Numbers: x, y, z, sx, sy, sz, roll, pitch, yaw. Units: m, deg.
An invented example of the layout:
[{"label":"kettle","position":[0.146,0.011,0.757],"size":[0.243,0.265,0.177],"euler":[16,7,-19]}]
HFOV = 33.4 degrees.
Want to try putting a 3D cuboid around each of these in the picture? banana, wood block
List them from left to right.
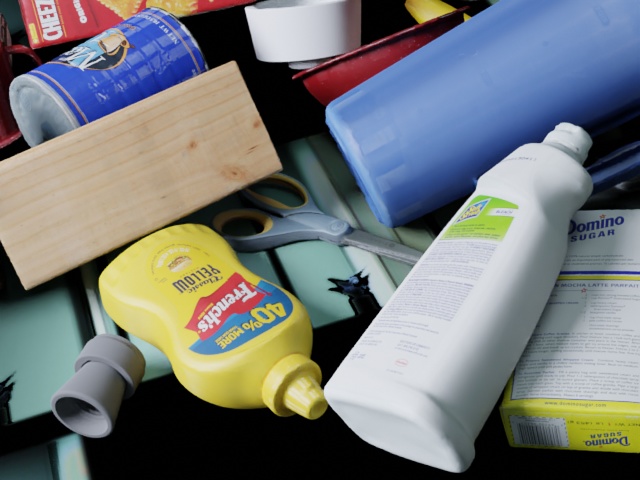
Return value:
[{"label":"wood block","position":[-0.146,-0.051,0.801],"size":[0.206,0.090,0.091],"euler":[-26,10,-13]},{"label":"banana","position":[0.146,-0.174,0.958],"size":[0.037,0.069,0.198],"euler":[-50,38,8]}]

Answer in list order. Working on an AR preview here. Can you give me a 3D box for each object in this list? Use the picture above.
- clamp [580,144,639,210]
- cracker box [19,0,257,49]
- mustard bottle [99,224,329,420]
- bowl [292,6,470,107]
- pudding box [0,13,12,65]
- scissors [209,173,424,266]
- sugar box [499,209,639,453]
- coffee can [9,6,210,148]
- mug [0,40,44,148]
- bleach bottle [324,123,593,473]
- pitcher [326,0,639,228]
[{"label":"clamp","position":[0.231,-0.045,0.813],"size":[0.172,0.039,0.120],"euler":[4,50,15]},{"label":"cracker box","position":[-0.176,-0.246,1.036],"size":[0.213,0.072,0.164],"euler":[-13,16,-6]},{"label":"mustard bottle","position":[-0.062,0.061,0.719],"size":[0.096,0.058,0.192],"euler":[-27,45,-30]},{"label":"bowl","position":[0.060,-0.143,0.906],"size":[0.162,0.055,0.162],"euler":[-21,8,3]},{"label":"pudding box","position":[-0.364,-0.180,1.058],"size":[0.113,0.039,0.090],"euler":[-15,42,-5]},{"label":"scissors","position":[-0.005,0.001,0.812],"size":[0.096,0.016,0.202],"euler":[-35,47,-26]},{"label":"sugar box","position":[0.174,0.054,0.692],"size":[0.093,0.048,0.176],"euler":[0,41,20]},{"label":"coffee can","position":[-0.177,-0.124,0.916],"size":[0.103,0.103,0.140],"euler":[29,52,34]},{"label":"mug","position":[-0.306,-0.140,0.969],"size":[0.117,0.081,0.093],"euler":[-22,43,-17]},{"label":"bleach bottle","position":[0.109,0.022,0.677],"size":[0.103,0.068,0.250],"euler":[6,52,51]},{"label":"pitcher","position":[0.136,-0.099,0.797],"size":[0.243,0.145,0.149],"euler":[-28,22,2]}]
